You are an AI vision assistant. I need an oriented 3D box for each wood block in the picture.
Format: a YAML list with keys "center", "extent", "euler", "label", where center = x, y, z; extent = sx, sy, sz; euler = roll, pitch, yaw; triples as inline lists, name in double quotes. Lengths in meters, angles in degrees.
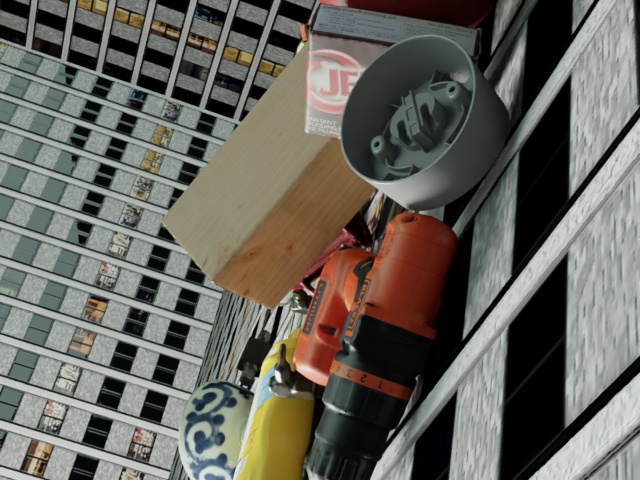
- center: [-0.018, -0.056, 0.868]
  extent: [0.206, 0.090, 0.091]
  euler: [-50, 53, 8]
  label: "wood block"

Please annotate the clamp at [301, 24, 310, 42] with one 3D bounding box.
- center: [0.009, -0.140, 1.212]
  extent: [0.165, 0.036, 0.210]
  euler: [125, 134, -74]
  label: "clamp"

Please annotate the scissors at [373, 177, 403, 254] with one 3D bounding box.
- center: [0.044, 0.023, 0.877]
  extent: [0.096, 0.016, 0.201]
  euler: [124, 163, -66]
  label: "scissors"

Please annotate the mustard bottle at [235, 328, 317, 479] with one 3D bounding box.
- center: [-0.034, 0.159, 0.950]
  extent: [0.096, 0.058, 0.191]
  euler: [116, 170, -49]
  label: "mustard bottle"

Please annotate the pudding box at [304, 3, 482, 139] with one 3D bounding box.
- center: [0.047, -0.107, 0.720]
  extent: [0.090, 0.113, 0.039]
  euler: [93, -173, -50]
  label: "pudding box"

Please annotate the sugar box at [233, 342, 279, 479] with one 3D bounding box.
- center: [-0.050, 0.195, 1.042]
  extent: [0.093, 0.048, 0.176]
  euler: [121, 162, -66]
  label: "sugar box"

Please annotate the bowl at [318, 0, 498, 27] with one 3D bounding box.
- center: [0.060, -0.176, 0.754]
  extent: [0.162, 0.162, 0.055]
  euler: [-97, 11, -75]
  label: "bowl"

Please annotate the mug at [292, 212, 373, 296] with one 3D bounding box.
- center: [-0.006, 0.001, 0.956]
  extent: [0.081, 0.117, 0.093]
  euler: [-37, -24, 15]
  label: "mug"

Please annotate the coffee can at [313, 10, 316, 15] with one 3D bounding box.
- center: [0.021, -0.211, 1.310]
  extent: [0.140, 0.102, 0.102]
  euler: [117, 169, -50]
  label: "coffee can"

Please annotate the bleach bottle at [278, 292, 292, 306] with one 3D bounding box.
- center: [-0.041, -0.011, 1.087]
  extent: [0.068, 0.102, 0.251]
  euler: [57, 156, 30]
  label: "bleach bottle"

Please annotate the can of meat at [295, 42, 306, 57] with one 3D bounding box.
- center: [0.017, -0.120, 0.952]
  extent: [0.057, 0.083, 0.102]
  euler: [-114, 32, -59]
  label: "can of meat"

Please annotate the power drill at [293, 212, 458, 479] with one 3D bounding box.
- center: [0.027, 0.073, 0.718]
  extent: [0.188, 0.057, 0.184]
  euler: [-179, 112, -80]
  label: "power drill"
